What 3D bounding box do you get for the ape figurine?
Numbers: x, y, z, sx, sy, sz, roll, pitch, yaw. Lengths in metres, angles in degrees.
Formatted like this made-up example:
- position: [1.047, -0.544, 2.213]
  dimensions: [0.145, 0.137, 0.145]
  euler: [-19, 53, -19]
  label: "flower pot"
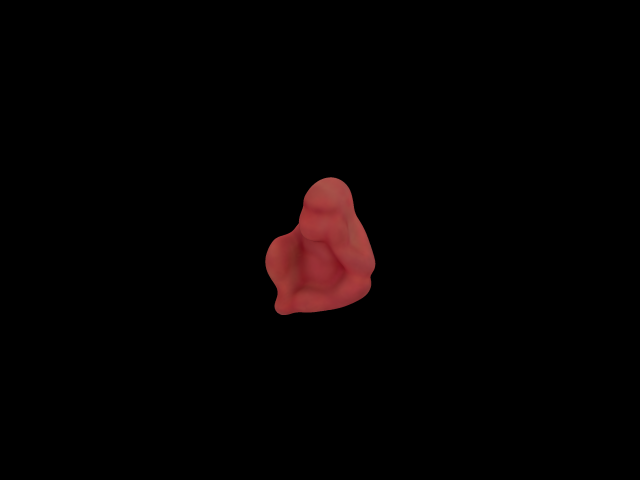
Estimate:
- position: [0.004, 0.001, 0.400]
  dimensions: [0.077, 0.092, 0.076]
  euler: [17, 29, 33]
  label: "ape figurine"
